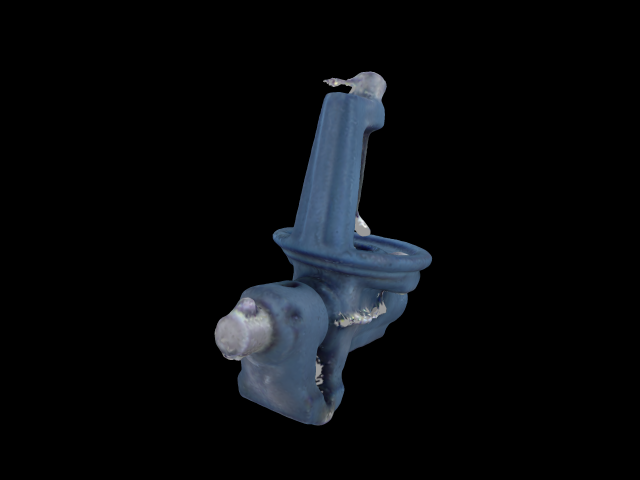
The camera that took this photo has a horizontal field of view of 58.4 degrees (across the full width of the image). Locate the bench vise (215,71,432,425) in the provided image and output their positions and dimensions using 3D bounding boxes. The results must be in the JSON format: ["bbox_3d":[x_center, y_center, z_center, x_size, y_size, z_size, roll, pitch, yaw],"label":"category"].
[{"bbox_3d":[0.015,0.003,0.397,0.121,0.220,0.207,5,23,13],"label":"bench vise"}]
